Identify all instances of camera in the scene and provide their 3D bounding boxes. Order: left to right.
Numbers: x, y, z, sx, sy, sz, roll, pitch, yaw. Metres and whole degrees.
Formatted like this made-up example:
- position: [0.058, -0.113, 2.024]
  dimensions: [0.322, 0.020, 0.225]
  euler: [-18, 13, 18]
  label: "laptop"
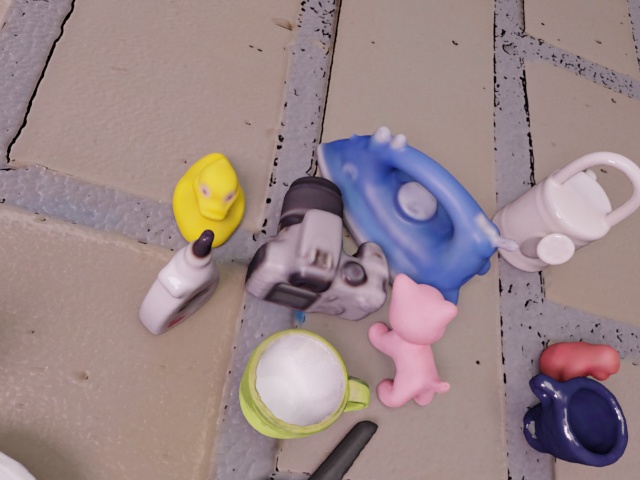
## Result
- position: [0.006, 0.002, 0.616]
  dimensions: [0.143, 0.100, 0.137]
  euler: [16, 61, -15]
  label: "camera"

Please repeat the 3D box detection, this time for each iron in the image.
- position: [0.105, -0.048, 0.658]
  dimensions: [0.258, 0.141, 0.119]
  euler: [47, 58, 4]
  label: "iron"

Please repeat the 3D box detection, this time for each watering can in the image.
- position: [0.308, -0.033, 0.706]
  dimensions: [0.101, 0.193, 0.173]
  euler: [22, 59, -11]
  label: "watering can"

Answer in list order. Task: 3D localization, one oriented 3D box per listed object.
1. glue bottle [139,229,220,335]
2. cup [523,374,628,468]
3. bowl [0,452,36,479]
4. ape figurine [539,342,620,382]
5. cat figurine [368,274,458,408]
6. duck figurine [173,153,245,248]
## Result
- position: [-0.117, 0.032, 0.508]
  dimensions: [0.037, 0.173, 0.078]
  euler: [46, 58, 3]
  label: "glue bottle"
- position: [0.261, 0.198, 0.635]
  dimensions: [0.118, 0.094, 0.092]
  euler: [40, 58, -1]
  label: "cup"
- position: [-0.275, 0.232, 0.403]
  dimensions: [0.168, 0.074, 0.167]
  euler: [9, 63, -19]
  label: "bowl"
- position: [0.315, 0.151, 0.681]
  dimensions: [0.078, 0.092, 0.076]
  euler: [-32, 81, -31]
  label: "ape figurine"
- position: [0.104, 0.103, 0.600]
  dimensions: [0.067, 0.117, 0.128]
  euler: [-2, 67, -23]
  label: "cat figurine"
- position: [-0.111, -0.054, 0.602]
  dimensions: [0.078, 0.086, 0.104]
  euler: [12, 62, -17]
  label: "duck figurine"
